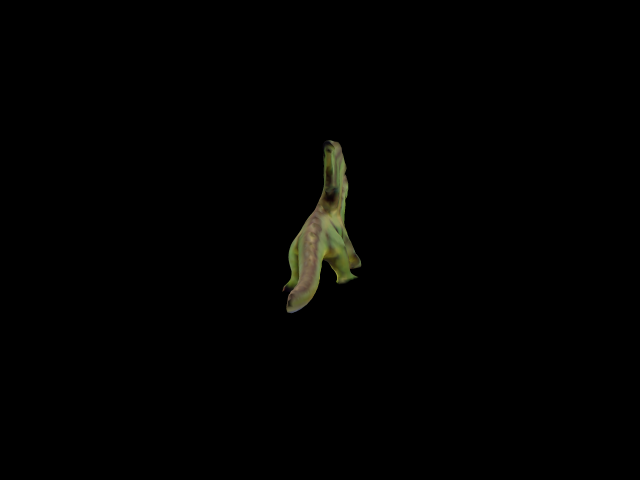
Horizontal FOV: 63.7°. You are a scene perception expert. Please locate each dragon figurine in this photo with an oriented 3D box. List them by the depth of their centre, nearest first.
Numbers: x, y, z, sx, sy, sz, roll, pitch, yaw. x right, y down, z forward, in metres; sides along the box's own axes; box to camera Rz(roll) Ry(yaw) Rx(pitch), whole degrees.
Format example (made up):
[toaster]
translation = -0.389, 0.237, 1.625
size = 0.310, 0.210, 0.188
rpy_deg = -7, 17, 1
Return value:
[dragon figurine]
translation = 0.003, -0.043, 0.850
size = 0.122, 0.241, 0.412
rpy_deg = 1, 7, 8
